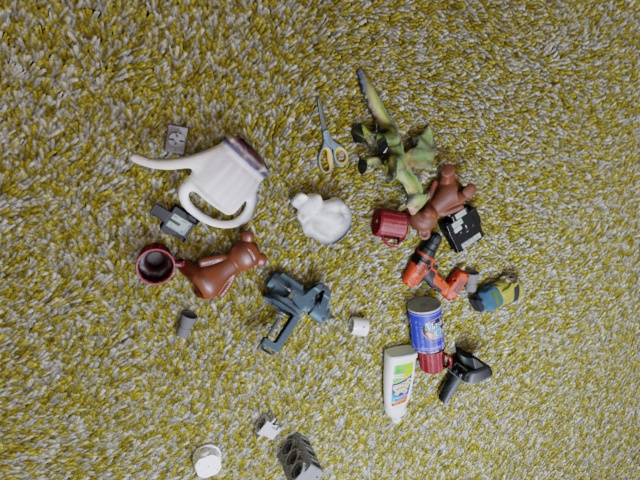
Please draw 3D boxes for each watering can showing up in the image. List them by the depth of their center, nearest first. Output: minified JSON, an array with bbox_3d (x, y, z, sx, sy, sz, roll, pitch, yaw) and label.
[{"bbox_3d":[-0.263,-0.164,1.248,0.225,0.105,0.342,-49,132,-1],"label":"watering can"}]

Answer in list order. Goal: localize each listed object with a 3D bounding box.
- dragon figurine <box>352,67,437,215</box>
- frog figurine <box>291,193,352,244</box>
[{"bbox_3d":[0.223,-0.271,1.421,0.244,0.122,0.410,-7,90,-36],"label":"dragon figurine"},{"bbox_3d":[0.004,-0.069,1.376,0.136,0.125,0.157,-34,125,13],"label":"frog figurine"}]
